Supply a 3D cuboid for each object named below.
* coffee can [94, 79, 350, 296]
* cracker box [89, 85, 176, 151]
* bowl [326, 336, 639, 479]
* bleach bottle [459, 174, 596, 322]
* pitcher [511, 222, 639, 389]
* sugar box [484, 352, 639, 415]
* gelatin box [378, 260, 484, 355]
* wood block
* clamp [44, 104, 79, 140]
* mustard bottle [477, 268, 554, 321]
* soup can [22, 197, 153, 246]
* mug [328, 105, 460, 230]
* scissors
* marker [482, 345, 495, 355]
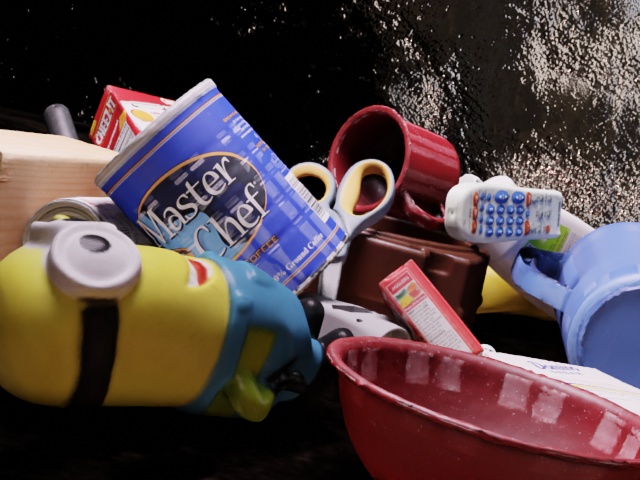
[{"bbox_3d":[-0.064,-0.020,0.707,0.140,0.103,0.103,48,4,-6],"label":"coffee can"},{"bbox_3d":[-0.118,-0.060,1.062,0.163,0.072,0.214,9,29,-38],"label":"cracker box"},{"bbox_3d":[0.075,0.094,0.489,0.162,0.055,0.162,14,6,-2],"label":"bowl"},{"bbox_3d":[0.216,0.006,1.021,0.250,0.102,0.068,35,-12,-34],"label":"bleach bottle"},{"bbox_3d":[0.244,0.059,0.862,0.149,0.145,0.242,-22,1,15],"label":"pitcher"},{"bbox_3d":[0.172,0.111,0.604,0.093,0.048,0.176,11,3,-25],"label":"sugar box"},{"bbox_3d":[0.071,0.056,0.695,0.073,0.030,0.089,52,-2,12],"label":"gelatin box"},{"bbox_3d":[-0.216,-0.028,0.774,0.090,0.091,0.206,16,7,16],"label":"wood block"},{"bbox_3d":[-0.216,-0.040,0.971,0.039,0.120,0.171,-20,37,-9],"label":"clamp"},{"bbox_3d":[0.182,0.049,1.102,0.191,0.058,0.096,8,7,-43],"label":"mustard bottle"},{"bbox_3d":[-0.150,0.004,0.737,0.068,0.068,0.102,16,7,16],"label":"soup can"},{"bbox_3d":[0.072,-0.053,0.917,0.081,0.093,0.117,15,33,-44],"label":"mug"},{"bbox_3d":[-0.005,0.001,0.793,0.096,0.016,0.201,16,46,18],"label":"scissors"},{"bbox_3d":[0.117,0.093,0.755,0.020,0.020,0.121,15,6,7],"label":"marker"}]
